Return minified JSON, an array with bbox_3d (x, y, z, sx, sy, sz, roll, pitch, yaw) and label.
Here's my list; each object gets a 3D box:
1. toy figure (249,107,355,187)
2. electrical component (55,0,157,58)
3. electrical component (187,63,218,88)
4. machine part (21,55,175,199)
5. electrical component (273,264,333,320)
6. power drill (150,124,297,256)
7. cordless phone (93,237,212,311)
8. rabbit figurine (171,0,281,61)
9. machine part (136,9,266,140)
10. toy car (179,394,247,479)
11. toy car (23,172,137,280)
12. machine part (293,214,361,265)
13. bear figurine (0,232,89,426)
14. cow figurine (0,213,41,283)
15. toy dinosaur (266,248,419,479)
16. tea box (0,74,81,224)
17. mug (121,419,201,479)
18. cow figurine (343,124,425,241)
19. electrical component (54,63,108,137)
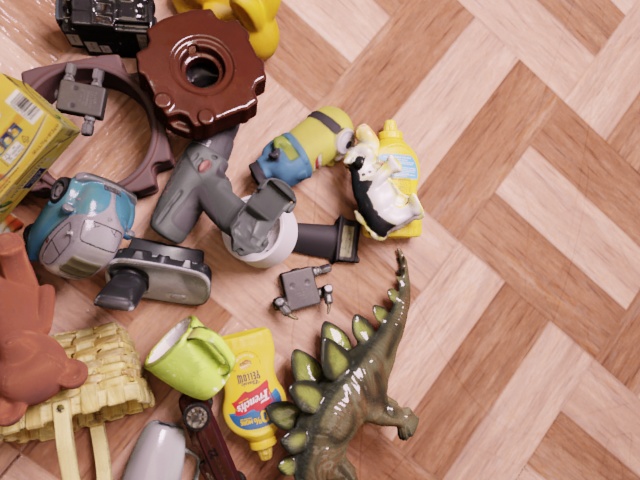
[{"bbox_3d":[-0.027,-0.141,0.834,0.180,0.082,0.089,-29,94,-10],"label":"toy figure"},{"bbox_3d":[-0.301,-0.308,0.767,0.134,0.115,0.058,0,85,-14],"label":"electrical component"},{"bbox_3d":[-0.157,-0.257,0.815,0.119,0.075,0.047,-28,93,-8],"label":"electrical component"},{"bbox_3d":[-0.324,-0.150,0.769,0.201,0.087,0.201,-15,91,-13],"label":"machine part"},{"bbox_3d":[-0.025,0.081,0.838,0.102,0.045,0.078,-7,90,-12],"label":"electrical component"},{"bbox_3d":[-0.133,-0.082,0.761,0.208,0.086,0.232,30,83,32],"label":"power drill"},{"bbox_3d":[-0.220,0.063,0.724,0.147,0.184,0.088,12,98,-12],"label":"cordless phone"},{"bbox_3d":[-0.116,-0.353,0.805,0.122,0.162,0.173,-46,114,-23],"label":"rabbit figurine"},{"bbox_3d":[-0.162,-0.230,0.742,0.179,0.056,0.179,3,78,-13],"label":"machine part"},{"bbox_3d":[-0.153,0.310,0.777,0.053,0.089,0.202,-22,93,-13],"label":"toy car"},{"bbox_3d":[-0.316,-0.003,0.703,0.161,0.103,0.109,-41,138,15],"label":"toy car"},{"bbox_3d":[-0.002,-0.003,0.853,0.139,0.039,0.084,4,94,-13],"label":"machine part"},{"bbox_3d":[-0.367,0.104,0.632,0.120,0.131,0.196,-27,48,-22],"label":"bear figurine"},{"bbox_3d":[-0.471,0.007,0.729,0.195,0.085,0.127,38,74,-10],"label":"cow figurine"},{"bbox_3d":[0.049,0.225,0.798,0.198,0.105,0.471,44,61,-14],"label":"toy dinosaur"},{"bbox_3d":[-0.401,-0.108,0.672,0.098,0.068,0.169,43,92,-7],"label":"tea box"},{"bbox_3d":[-0.222,0.318,0.769,0.109,0.081,0.107,17,77,-23],"label":"mug"},{"bbox_3d":[0.079,-0.086,0.807,0.098,0.068,0.167,-31,83,8],"label":"cow figurine"},{"bbox_3d":[-0.320,-0.187,0.717,0.063,0.021,0.094,8,85,-11],"label":"electrical component"}]
